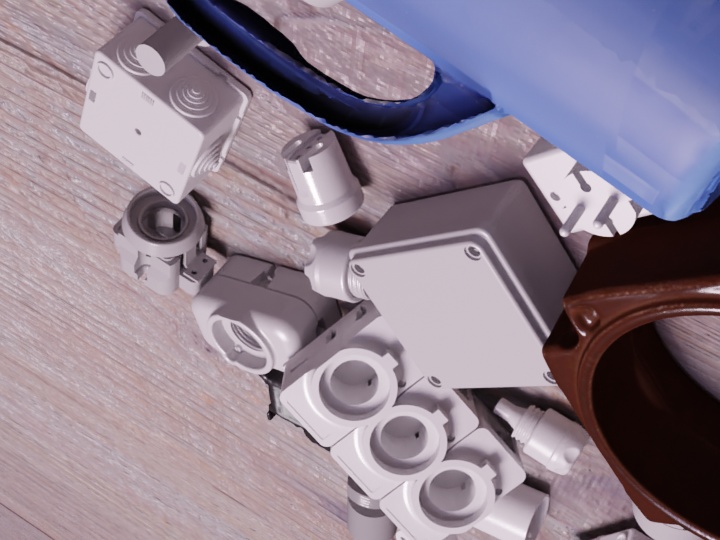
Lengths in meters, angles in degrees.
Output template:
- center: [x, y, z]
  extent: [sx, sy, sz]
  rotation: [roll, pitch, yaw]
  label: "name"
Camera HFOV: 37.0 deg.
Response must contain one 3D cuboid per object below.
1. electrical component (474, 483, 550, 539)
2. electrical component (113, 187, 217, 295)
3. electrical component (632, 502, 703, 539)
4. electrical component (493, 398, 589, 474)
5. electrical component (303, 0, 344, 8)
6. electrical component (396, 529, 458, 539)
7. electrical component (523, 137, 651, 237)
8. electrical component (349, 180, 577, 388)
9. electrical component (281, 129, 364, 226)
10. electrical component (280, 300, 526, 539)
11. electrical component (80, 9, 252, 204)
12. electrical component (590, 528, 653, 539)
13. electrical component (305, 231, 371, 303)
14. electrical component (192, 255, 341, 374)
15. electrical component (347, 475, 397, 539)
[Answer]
- center: [0.092, 0.167, 0.784]
  extent: [0.081, 0.043, 0.043]
  rotation: [20, 141, 25]
  label: "electrical component"
- center: [-0.141, -0.024, 0.773]
  extent: [0.078, 0.058, 0.057]
  rotation: [32, 148, 10]
  label: "electrical component"
- center: [0.192, 0.133, 0.644]
  extent: [0.055, 0.055, 0.047]
  rotation: [25, 146, 20]
  label: "electrical component"
- center: [0.116, 0.104, 0.699]
  extent: [0.061, 0.035, 0.035]
  rotation: [32, 145, 16]
  label: "electrical component"
- center: [-0.009, -0.170, 0.497]
  extent: [0.077, 0.043, 0.079]
  rotation: [-14, 120, 50]
  label: "electrical component"
- center: [0.059, 0.194, 0.835]
  extent: [0.045, 0.055, 0.045]
  rotation: [25, 143, 20]
  label: "electrical component"
- center: [0.117, -0.041, 0.497]
  extent: [0.083, 0.075, 0.047]
  rotation: [-14, 119, 49]
  label: "electrical component"
- center: [0.066, 0.012, 0.621]
  extent: [0.109, 0.056, 0.108]
  rotation: [-9, 124, 47]
  label: "electrical component"
- center: [-0.023, -0.056, 0.642]
  extent: [0.040, 0.040, 0.046]
  rotation: [8, 134, 37]
  label: "electrical component"
- center: [0.029, 0.101, 0.714]
  extent: [0.089, 0.061, 0.150]
  rotation: [-38, 104, 11]
  label: "electrical component"
- center: [-0.126, -0.100, 0.680]
  extent: [0.100, 0.048, 0.099]
  rotation: [38, 146, 1]
  label: "electrical component"
- center: [0.170, 0.230, 0.736]
  extent: [0.048, 0.099, 0.100]
  rotation: [32, 147, -11]
  label: "electrical component"
- center: [0.000, 0.000, 0.681]
  extent: [0.062, 0.043, 0.043]
  rotation: [14, 138, 30]
  label: "electrical component"
- center: [-0.070, 0.034, 0.770]
  extent: [0.095, 0.059, 0.053]
  rotation: [15, 139, 31]
  label: "electrical component"
- center: [0.011, 0.189, 0.884]
  extent: [0.043, 0.043, 0.081]
  rotation: [25, 143, 20]
  label: "electrical component"
